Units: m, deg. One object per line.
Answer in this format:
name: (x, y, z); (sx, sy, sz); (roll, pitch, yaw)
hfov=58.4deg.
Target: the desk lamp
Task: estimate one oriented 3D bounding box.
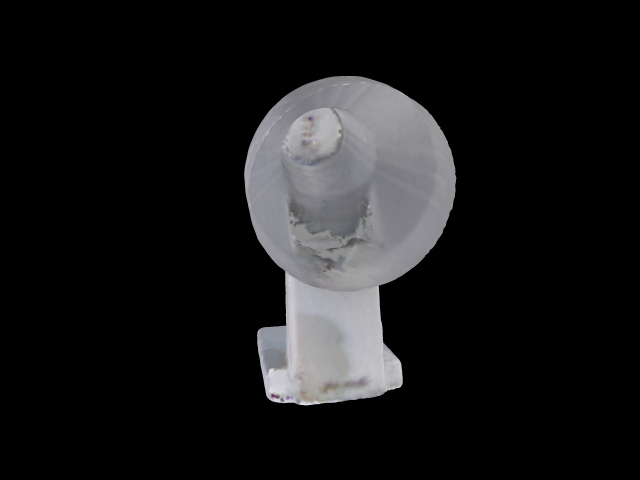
desk lamp: (0.004, 0.001, 0.400); (0.118, 0.213, 0.203); (-1, 7, -11)
